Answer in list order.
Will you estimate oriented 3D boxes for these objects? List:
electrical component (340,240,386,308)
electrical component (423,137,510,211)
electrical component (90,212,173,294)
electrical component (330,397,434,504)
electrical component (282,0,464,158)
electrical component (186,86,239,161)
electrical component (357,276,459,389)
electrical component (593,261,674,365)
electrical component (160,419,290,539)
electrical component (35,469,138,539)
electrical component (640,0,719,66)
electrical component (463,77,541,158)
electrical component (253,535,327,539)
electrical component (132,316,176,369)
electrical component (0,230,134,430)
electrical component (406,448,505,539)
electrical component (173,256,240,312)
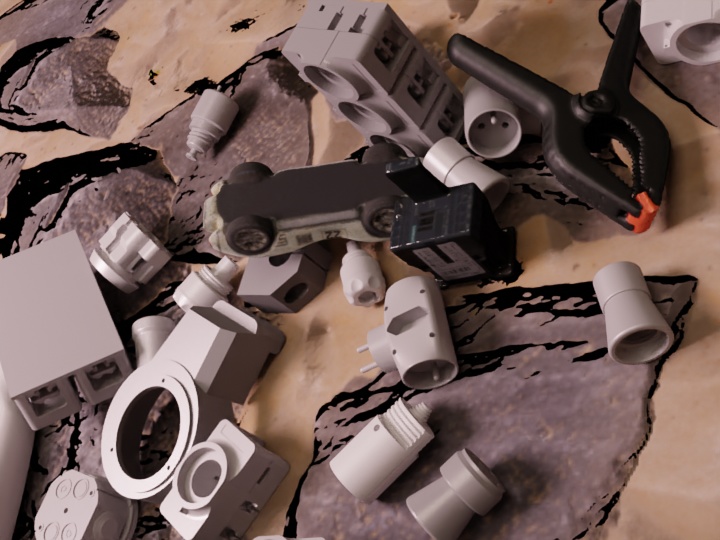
[{"bbox_3d":[0.000,0.000,0.896,0.035,0.035,0.061,-31,46,18],"label":"electrical component"},{"bbox_3d":[0.082,-0.076,0.862,0.044,0.044,0.065,-46,64,4],"label":"electrical component"},{"bbox_3d":[-0.228,-0.015,1.060,0.057,0.058,0.078,-47,46,-1],"label":"electrical component"},{"bbox_3d":[0.021,0.129,0.794,0.081,0.043,0.043,-45,46,5],"label":"electrical component"},{"bbox_3d":[0.016,-0.153,0.897,0.089,0.150,0.061,17,74,42],"label":"electrical component"},{"bbox_3d":[-0.155,-0.148,1.099,0.040,0.040,0.078,15,73,41],"label":"electrical component"},{"bbox_3d":[0.032,0.055,0.831,0.079,0.043,0.077,-27,50,21],"label":"electrical component"},{"bbox_3d":[0.184,0.027,0.738,0.044,0.044,0.065,-28,45,21],"label":"electrical component"},{"bbox_3d":[-0.110,0.172,0.857,0.050,0.056,0.089,32,85,44],"label":"electrical component"},{"bbox_3d":[-0.236,0.214,0.928,0.080,0.051,0.080,-19,54,27],"label":"electrical component"},{"bbox_3d":[0.262,-0.193,0.807,0.089,0.050,0.055,-8,59,33],"label":"electrical component"},{"bbox_3d":[0.124,-0.128,0.869,0.079,0.043,0.077,-2,34,4],"label":"electrical component"},{"bbox_3d":[-0.095,0.257,0.789,0.186,0.060,0.105,-12,57,31],"label":"electrical component"},{"bbox_3d":[-0.189,0.071,0.990,0.040,0.040,0.046,-24,57,23],"label":"electrical component"},{"bbox_3d":[-0.292,0.056,1.033,0.105,0.060,0.186,-24,46,-12],"label":"electrical component"},{"bbox_3d":[0.066,0.156,0.742,0.055,0.045,0.045,-45,46,5],"label":"electrical component"},{"bbox_3d":[-0.137,0.015,0.983,0.062,0.043,0.043,-48,46,0],"label":"electrical component"}]
